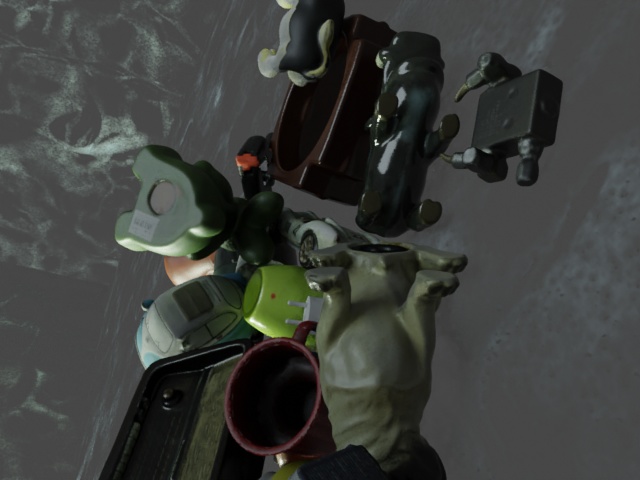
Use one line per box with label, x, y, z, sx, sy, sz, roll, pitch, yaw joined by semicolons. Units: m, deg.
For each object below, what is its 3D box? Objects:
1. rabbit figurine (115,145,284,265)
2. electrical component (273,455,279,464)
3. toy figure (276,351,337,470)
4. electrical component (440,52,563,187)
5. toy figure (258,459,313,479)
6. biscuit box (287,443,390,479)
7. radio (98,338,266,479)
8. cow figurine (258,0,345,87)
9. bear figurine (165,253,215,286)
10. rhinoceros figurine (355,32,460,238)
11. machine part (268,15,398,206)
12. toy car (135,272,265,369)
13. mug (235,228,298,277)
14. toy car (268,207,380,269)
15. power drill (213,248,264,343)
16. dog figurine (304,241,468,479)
rabbit figurine;-0.117;-0.032;0.623;0.159;0.170;0.121;9;88;27
electrical component;-0.029;0.221;0.576;0.063;0.021;0.094;-25;53;59
toy figure;-0.011;0.186;0.516;0.064;0.057;0.154;-26;49;43
electrical component;0.135;-0.090;0.405;0.078;0.045;0.102;2;76;67
toy figure;-0.011;0.264;0.421;0.082;0.089;0.180;174;89;-74
biscuit box;0.052;0.203;0.273;0.203;0.063;0.059;45;119;35
radio;-0.123;0.205;0.480;0.131;0.073;0.230;-14;36;19
cow figurine;-0.004;-0.252;0.575;0.098;0.068;0.167;23;99;60
bear figurine;-0.175;0.020;0.939;0.196;0.120;0.132;-21;7;30
rhinoceros figurine;0.078;-0.095;0.492;0.112;0.073;0.190;-84;2;-89
machine part;0.021;-0.149;0.640;0.201;0.087;0.201;31;101;65
toy car;-0.139;0.093;0.617;0.109;0.162;0.102;54;166;25
mug;-0.065;0.027;0.733;0.107;0.081;0.109;-87;-9;-46
toy car;-0.001;-0.002;0.602;0.202;0.073;0.056;28;103;65
power drill;-0.167;0.104;0.815;0.207;0.086;0.232;-33;58;25
dog figurine;0.048;0.103;0.423;0.172;0.121;0.190;-30;-58;-68
